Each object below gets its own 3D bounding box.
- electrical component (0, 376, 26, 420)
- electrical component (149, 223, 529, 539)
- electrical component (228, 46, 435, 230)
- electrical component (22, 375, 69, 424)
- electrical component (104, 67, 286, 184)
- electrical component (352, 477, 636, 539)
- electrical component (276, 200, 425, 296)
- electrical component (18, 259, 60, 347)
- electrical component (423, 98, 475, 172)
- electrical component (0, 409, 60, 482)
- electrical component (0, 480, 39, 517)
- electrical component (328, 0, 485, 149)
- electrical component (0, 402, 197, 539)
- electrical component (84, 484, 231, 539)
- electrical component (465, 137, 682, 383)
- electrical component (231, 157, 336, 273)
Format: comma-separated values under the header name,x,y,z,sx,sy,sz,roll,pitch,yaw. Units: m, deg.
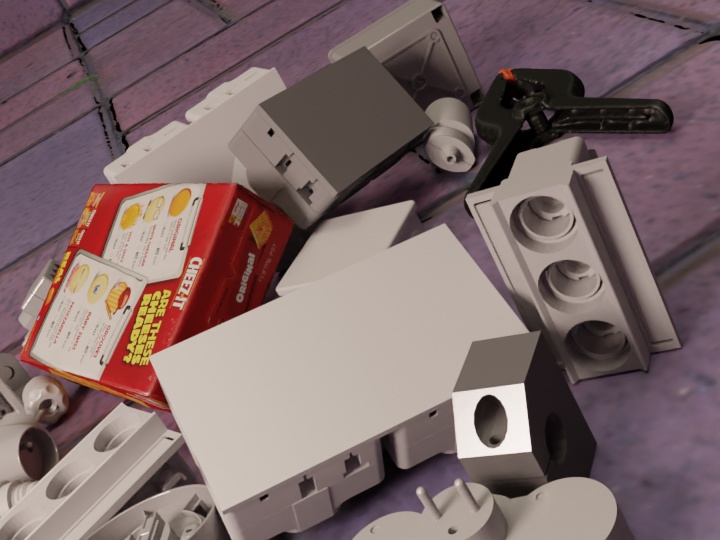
name,x,y,z,sx,sy,sz,roll,pitch,yaw
electrical component,-0.334,0.126,0.900,0.076,0.047,0.083,10,48,49
electrical component,-0.006,0.064,0.600,0.186,0.060,0.105,-24,53,-13
electrical component,-0.022,-0.106,0.858,0.062,0.089,0.150,-43,-2,43
electrical component,-0.262,0.103,0.890,0.035,0.035,0.061,-36,25,-12
electrical component,-0.143,-0.105,1.055,0.186,0.105,0.060,-37,27,-14
electrical component,0.051,0.123,0.493,0.138,0.073,0.052,-17,29,24
electrical component,0.000,0.000,0.789,0.100,0.048,0.099,-11,32,33
electrical component,-0.298,0.040,1.021,0.076,0.047,0.065,-53,17,8
electrical component,0.076,-0.111,0.914,0.043,0.043,0.081,-22,27,15
electrical component,-0.267,0.137,0.825,0.077,0.044,0.079,-18,29,23
electrical component,-0.245,0.167,0.754,0.078,0.040,0.040,-22,27,15
electrical component,0.044,-0.178,0.992,0.109,0.108,0.056,-33,29,-7
electrical component,-0.166,0.150,0.677,0.079,0.063,0.121,4,42,49
electrical component,-0.115,0.162,0.602,0.099,0.064,0.099,-24,27,13
electrical component,0.121,-0.007,0.596,0.079,0.121,0.063,-14,28,29
electrical component,-0.063,-0.065,0.905,0.057,0.078,0.113,-19,48,26
